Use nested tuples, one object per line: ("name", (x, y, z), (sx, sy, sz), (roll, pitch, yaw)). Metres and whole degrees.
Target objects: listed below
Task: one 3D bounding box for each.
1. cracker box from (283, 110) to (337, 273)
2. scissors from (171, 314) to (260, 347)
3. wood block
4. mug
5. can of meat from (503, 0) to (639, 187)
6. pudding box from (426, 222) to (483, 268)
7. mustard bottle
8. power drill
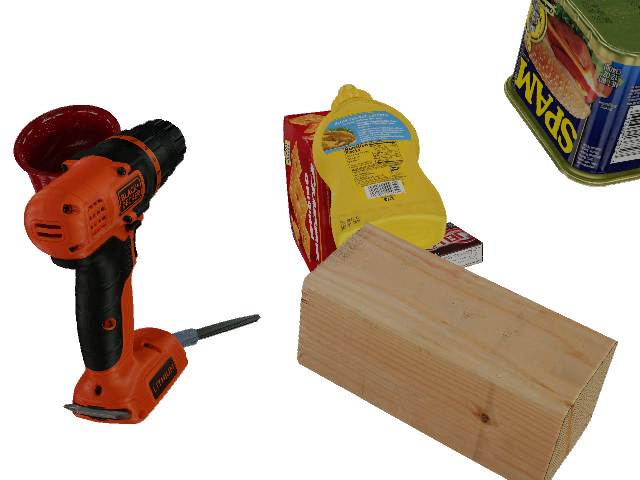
("cracker box", (0.012, -0.040, 1.167), (0.072, 0.164, 0.214), (-7, 20, -8))
("scissors", (-0.144, 0.116, 1.158), (0.201, 0.016, 0.096), (-5, 29, -23))
("wood block", (0.093, 0.082, 0.774), (0.206, 0.091, 0.090), (27, 45, 24))
("mug", (-0.215, -0.068, 0.952), (0.093, 0.117, 0.081), (-8, -43, 0))
("can of meat", (0.148, -0.094, 0.576), (0.057, 0.084, 0.102), (-11, 48, -15))
("pudding box", (0.174, 0.016, 1.599), (0.113, 0.039, 0.090), (-18, 27, -20))
("mustard bottle", (0.043, -0.072, 0.955), (0.096, 0.191, 0.058), (-11, -39, -4))
("power drill", (-0.138, 0.019, 0.757), (0.057, 0.188, 0.184), (3, 24, 19))
